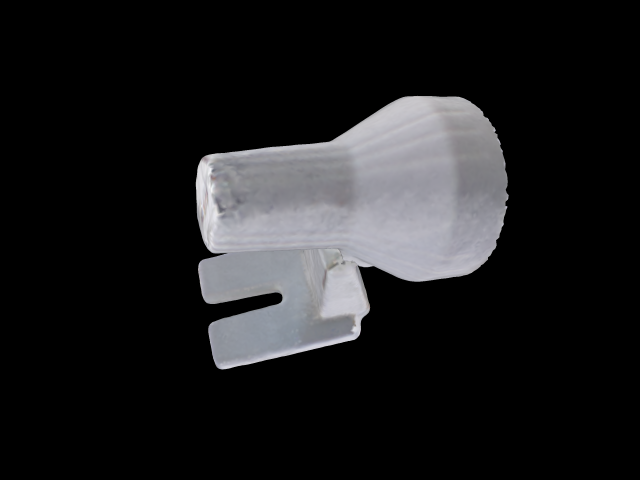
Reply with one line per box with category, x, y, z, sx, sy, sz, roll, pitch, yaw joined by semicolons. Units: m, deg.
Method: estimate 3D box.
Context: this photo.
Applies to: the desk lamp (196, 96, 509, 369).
desk lamp;0.004;0.001;0.400;0.203;0.213;0.118;-14;64;-7
